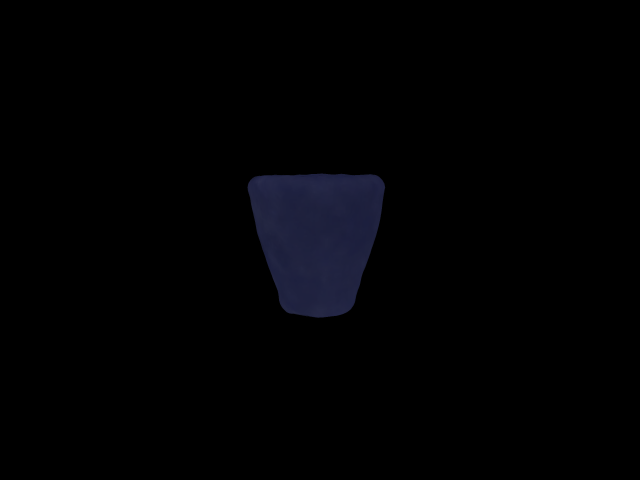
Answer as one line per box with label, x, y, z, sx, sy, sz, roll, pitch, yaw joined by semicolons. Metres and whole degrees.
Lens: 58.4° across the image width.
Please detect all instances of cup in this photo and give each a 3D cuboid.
cup;0.004;0.001;0.400;0.091;0.095;0.118;4;8;28
